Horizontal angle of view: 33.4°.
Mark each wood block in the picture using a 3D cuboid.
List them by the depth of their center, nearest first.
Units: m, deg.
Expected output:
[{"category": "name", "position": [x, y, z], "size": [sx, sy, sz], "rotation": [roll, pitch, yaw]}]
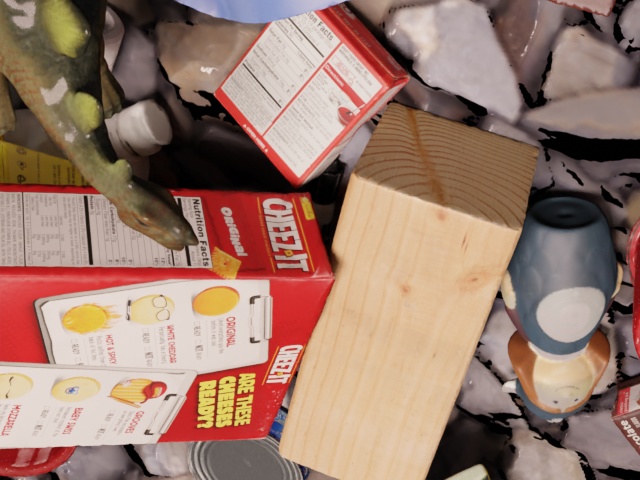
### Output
[{"category": "wood block", "position": [0.047, 0.040, 0.614], "size": [0.090, 0.090, 0.206], "rotation": [19, 126, 7]}]

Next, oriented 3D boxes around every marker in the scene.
[{"category": "marker", "position": [-0.004, 0.001, 0.651], "size": [0.020, 0.020, 0.121], "rotation": [17, 125, 8]}]

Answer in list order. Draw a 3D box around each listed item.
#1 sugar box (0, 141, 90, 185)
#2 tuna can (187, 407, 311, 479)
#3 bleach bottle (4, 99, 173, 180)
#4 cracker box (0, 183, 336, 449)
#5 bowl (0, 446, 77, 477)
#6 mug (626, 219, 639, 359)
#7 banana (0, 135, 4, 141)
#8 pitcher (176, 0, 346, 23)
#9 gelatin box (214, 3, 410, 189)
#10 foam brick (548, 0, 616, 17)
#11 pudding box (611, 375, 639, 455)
[{"category": "sugar box", "position": [-0.121, 0.008, 0.632], "size": [0.175, 0.048, 0.093], "rotation": [15, 133, -33]}, {"category": "tuna can", "position": [-0.048, 0.153, 0.754], "size": [0.086, 0.033, 0.086], "rotation": [9, 124, 14]}, {"category": "bleach bottle", "position": [-0.205, -0.039, 0.671], "size": [0.251, 0.068, 0.102], "rotation": [-19, 113, 26]}, {"category": "cracker box", "position": [-0.118, 0.044, 0.583], "size": [0.213, 0.072, 0.164], "rotation": [1, 140, -19]}, {"category": "bowl", "position": [-0.233, 0.092, 0.766], "size": [0.162, 0.055, 0.162], "rotation": [9, 124, 14]}, {"category": "mug", "position": [0.218, 0.034, 0.556], "size": [0.117, 0.081, 0.093], "rotation": [17, 125, 8]}, {"category": "banana", "position": [-0.210, -0.088, 0.589], "size": [0.070, 0.037, 0.198], "rotation": [1, 121, 25]}, {"category": "pitcher", "position": [-0.012, -0.228, 0.453], "size": [0.145, 0.149, 0.243], "rotation": [-1, 119, 38]}, {"category": "gelatin box", "position": [-0.005, -0.084, 0.581], "size": [0.073, 0.030, 0.089], "rotation": [49, 125, 6]}, {"category": "foam brick", "position": [0.122, -0.151, 0.490], "size": [0.053, 0.051, 0.078], "rotation": [18, 125, 8]}, {"category": "pudding box", "position": [0.241, 0.119, 0.629], "size": [0.090, 0.039, 0.113], "rotation": [-29, 107, 33]}]
